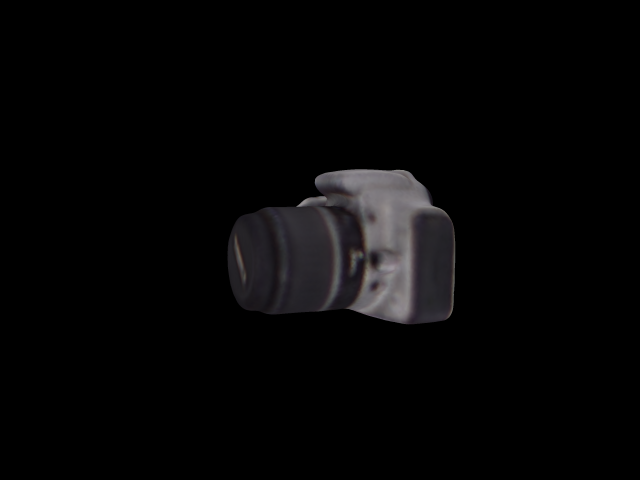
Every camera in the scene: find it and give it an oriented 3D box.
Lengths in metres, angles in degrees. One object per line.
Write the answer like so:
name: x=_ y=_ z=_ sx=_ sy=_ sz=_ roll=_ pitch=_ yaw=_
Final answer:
camera: x=0.004 y=0.001 z=0.400 sx=0.137 sy=0.101 sz=0.142 roll=-2 pitch=4 yaw=-27
